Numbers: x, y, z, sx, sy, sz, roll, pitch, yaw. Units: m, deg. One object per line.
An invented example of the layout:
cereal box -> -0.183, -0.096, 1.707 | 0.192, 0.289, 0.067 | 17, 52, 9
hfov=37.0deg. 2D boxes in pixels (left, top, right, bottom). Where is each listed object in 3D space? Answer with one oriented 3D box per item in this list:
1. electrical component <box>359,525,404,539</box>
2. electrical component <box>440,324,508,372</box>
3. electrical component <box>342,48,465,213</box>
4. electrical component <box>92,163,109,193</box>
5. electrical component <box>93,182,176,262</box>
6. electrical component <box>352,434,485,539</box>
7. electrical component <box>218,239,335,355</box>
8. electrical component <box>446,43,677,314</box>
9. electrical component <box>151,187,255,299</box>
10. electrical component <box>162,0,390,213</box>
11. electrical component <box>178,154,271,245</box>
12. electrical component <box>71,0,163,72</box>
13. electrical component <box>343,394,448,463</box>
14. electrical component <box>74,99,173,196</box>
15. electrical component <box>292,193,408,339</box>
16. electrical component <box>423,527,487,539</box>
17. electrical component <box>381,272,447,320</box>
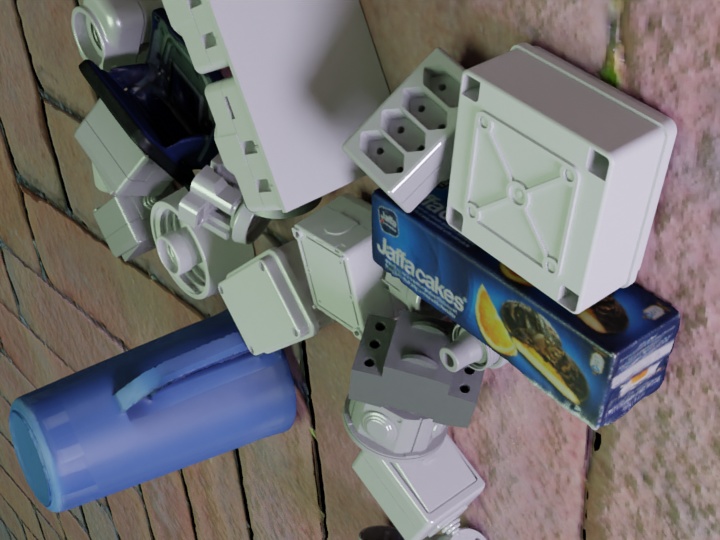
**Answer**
electrical component -> 0.035, 0.277, 0.962 | 0.079, 0.043, 0.077 | 7, 102, 26
electrical component -> 0.080, 0.045, 0.699 | 0.048, 0.062, 0.048 | 37, 141, 37
electrical component -> 0.044, -0.077, 0.655 | 0.047, 0.083, 0.076 | 46, -176, 25
electrical component -> -0.255, -0.115, 1.101 | 0.040, 0.040, 0.078 | 39, 142, 34
electrical component -> -0.214, -0.052, 1.069 | 0.096, 0.062, 0.061 | -19, 97, 59
electrical component -> 0.050, 0.164, 0.838 | 0.096, 0.062, 0.061 | 52, 148, 17
electrical component -> -0.064, 0.022, 0.903 | 0.113, 0.057, 0.078 | -25, 92, 60
electrical component -> 0.105, -0.051, 0.589 | 0.109, 0.056, 0.108 | 39, 142, 34
electrical component -> -0.153, -0.024, 0.999 | 0.108, 0.060, 0.108 | 37, 141, 37
electrical component -> -0.053, -0.143, 0.708 | 0.060, 0.105, 0.186 | 2, 115, 56
electrical component -> -0.104, -0.057, 0.891 | 0.057, 0.078, 0.058 | 30, 141, 11
electrical component -> -0.213, -0.211, 0.943 | 0.053, 0.059, 0.095 | 54, 149, 14
electrical component -> 0.030, 0.099, 0.802 | 0.080, 0.080, 0.051 | 43, 139, 30
electrical component -> -0.218, -0.117, 1.002 | 0.061, 0.062, 0.096 | -46, 71, 24
electrical component -> 0.000, 0.000, 0.792 | 0.062, 0.061, 0.096 | 31, 145, 41
electrical component -> 0.076, 0.234, 0.872 | 0.045, 0.045, 0.055 | 59, 149, 6
electrical component -> 0.042, 0.010, 0.752 | 0.046, 0.040, 0.040 | 35, 141, 46
